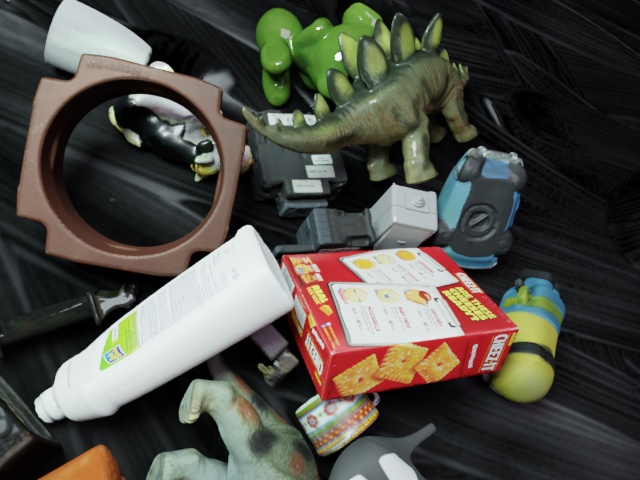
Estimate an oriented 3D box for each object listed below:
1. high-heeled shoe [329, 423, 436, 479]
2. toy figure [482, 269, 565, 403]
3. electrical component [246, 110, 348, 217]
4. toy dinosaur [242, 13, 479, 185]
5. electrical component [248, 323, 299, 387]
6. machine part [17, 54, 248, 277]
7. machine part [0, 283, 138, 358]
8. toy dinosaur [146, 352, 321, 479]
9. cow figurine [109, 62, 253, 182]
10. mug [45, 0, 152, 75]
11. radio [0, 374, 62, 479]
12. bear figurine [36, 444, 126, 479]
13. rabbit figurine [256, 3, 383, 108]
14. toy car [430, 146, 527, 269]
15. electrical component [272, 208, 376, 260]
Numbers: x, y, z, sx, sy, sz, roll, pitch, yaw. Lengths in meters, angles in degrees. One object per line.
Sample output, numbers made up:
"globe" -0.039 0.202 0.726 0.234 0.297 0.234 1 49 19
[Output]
"high-heeled shoe" 0.106 0.297 0.519 0.145 0.086 0.248 -23 84 -35
"toy figure" 0.260 0.116 0.675 0.082 0.089 0.180 32 62 3
"electrical component" -0.031 -0.096 0.684 0.115 0.058 0.134 -2 67 -19
"toy dinosaur" 0.087 -0.171 0.673 0.471 0.105 0.198 -39 119 -43
"electrical component" -0.069 0.104 0.566 0.045 0.078 0.102 -44 93 -16
"machine part" -0.185 -0.071 0.553 0.201 0.087 0.200 11 93 -11
"machine part" -0.247 0.072 0.521 0.139 0.084 0.039 -18 104 -15
"toy dinosaur" -0.055 0.254 0.483 0.192 0.131 0.405 24 50 -28
"cow figurine" -0.164 -0.124 0.640 0.167 0.068 0.098 40 65 5
"mug" -0.263 -0.233 0.657 0.107 0.080 0.110 23 27 -17
"radio" -0.319 0.108 0.436 0.229 0.131 0.073 45 62 4
"bear figurine" -0.183 0.277 0.392 0.132 0.120 0.196 -21 53 -23
"rabbit figurine" -0.022 -0.254 0.749 0.170 0.121 0.159 28 65 15
"toy car" 0.200 -0.049 0.718 0.109 0.161 0.103 6 20 -10
"electrical component" -0.001 -0.002 0.643 0.119 0.075 0.048 -3 67 -18
